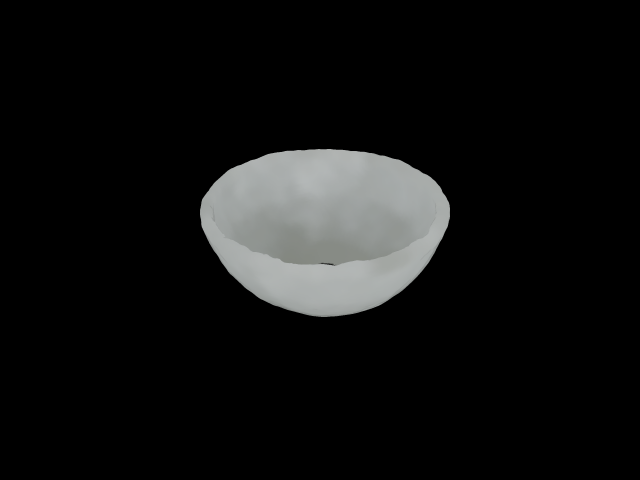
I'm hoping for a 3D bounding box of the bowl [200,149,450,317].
[{"bbox_3d":[0.004,0.001,0.400,0.167,0.075,0.167,0,33,0],"label":"bowl"}]
